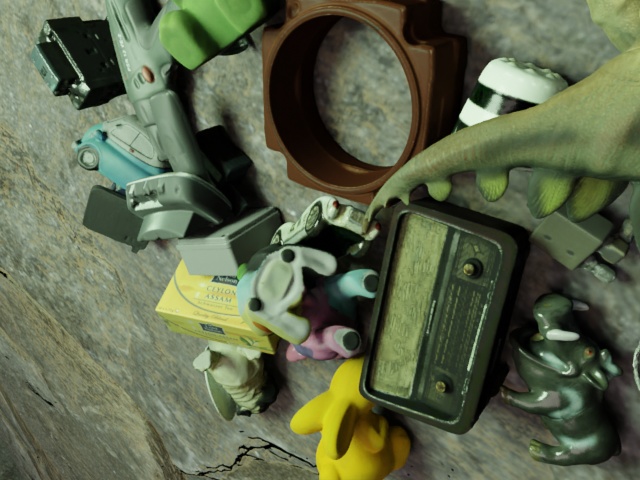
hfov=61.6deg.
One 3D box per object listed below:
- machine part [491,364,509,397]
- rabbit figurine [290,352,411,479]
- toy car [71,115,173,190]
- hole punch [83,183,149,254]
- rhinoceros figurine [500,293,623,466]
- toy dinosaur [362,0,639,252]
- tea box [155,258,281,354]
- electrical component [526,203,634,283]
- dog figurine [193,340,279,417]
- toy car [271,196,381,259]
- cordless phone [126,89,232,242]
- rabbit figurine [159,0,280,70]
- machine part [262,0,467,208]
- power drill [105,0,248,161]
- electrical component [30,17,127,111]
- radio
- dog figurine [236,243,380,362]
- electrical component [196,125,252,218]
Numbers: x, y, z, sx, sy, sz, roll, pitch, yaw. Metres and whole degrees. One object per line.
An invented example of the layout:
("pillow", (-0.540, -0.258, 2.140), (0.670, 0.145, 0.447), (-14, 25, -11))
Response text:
("machine part", (0.156, 0.131, 0.638), (0.139, 0.039, 0.084), (41, 126, 17))
("rabbit figurine", (0.038, 0.238, 0.730), (0.122, 0.162, 0.173), (20, 107, 44))
("toy car", (-0.276, -0.131, 0.802), (0.162, 0.109, 0.103), (34, 110, 4))
("hole punch", (-0.315, -0.057, 0.894), (0.116, 0.092, 0.142), (28, 131, -13))
("rhinoceros figurine", (0.248, 0.146, 0.548), (0.112, 0.073, 0.190), (-11, 106, 43))
("toy dinosaur", (0.243, -0.087, 0.369), (0.472, 0.105, 0.198), (-5, 114, 22))
("tea box", (-0.131, 0.091, 0.765), (0.170, 0.098, 0.068), (7, 144, 15))
("electrical component", (0.239, -0.013, 0.494), (0.102, 0.045, 0.078), (36, 159, 22))
("dog figurine", (-0.130, 0.175, 0.864), (0.121, 0.172, 0.190), (-4, 144, 5))
("toy car", (-0.001, -0.002, 0.645), (0.073, 0.056, 0.202), (26, 154, -18))
("cordless phone", (-0.207, -0.095, 0.709), (0.147, 0.089, 0.184), (-3, 109, 40))
("rabbit figurine", (-0.115, -0.292, 0.549), (0.121, 0.159, 0.170), (-18, 117, 39))
("machine part", (0.037, -0.145, 0.554), (0.202, 0.087, 0.200), (21, 125, 31))
("power drill", (-0.185, -0.232, 0.693), (0.207, 0.086, 0.232), (-13, 99, 49))
("electrical component", (-0.329, -0.250, 0.757), (0.058, 0.134, 0.115), (-32, 93, 44))
("radio", (0.130, 0.079, 0.571), (0.131, 0.073, 0.229), (18, 109, 28))
("dog figurine", (-0.024, 0.094, 0.670), (0.191, 0.108, 0.219), (20, 158, -10))
("electrical component", (-0.131, -0.091, 0.742), (0.119, 0.048, 0.074), (46, 133, 9))
